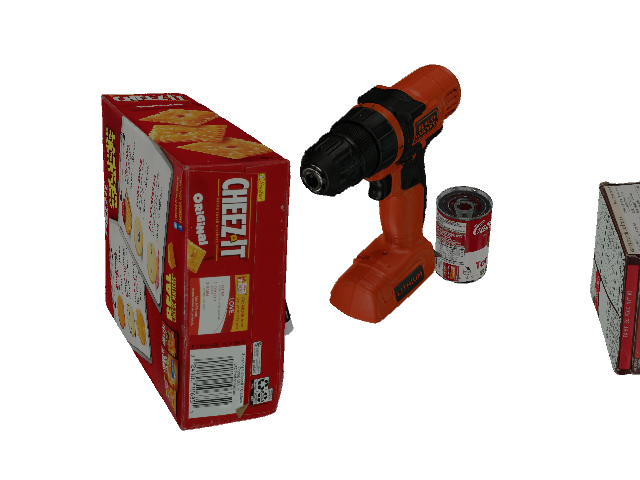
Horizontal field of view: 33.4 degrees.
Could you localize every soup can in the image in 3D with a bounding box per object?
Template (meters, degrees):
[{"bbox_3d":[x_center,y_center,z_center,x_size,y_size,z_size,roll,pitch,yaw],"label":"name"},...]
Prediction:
[{"bbox_3d":[0.174,-0.006,1.311,0.068,0.102,0.068,-1,37,1],"label":"soup can"}]

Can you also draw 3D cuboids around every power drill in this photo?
[{"bbox_3d":[0.046,-0.029,0.845,0.057,0.188,0.184,26,42,28],"label":"power drill"}]

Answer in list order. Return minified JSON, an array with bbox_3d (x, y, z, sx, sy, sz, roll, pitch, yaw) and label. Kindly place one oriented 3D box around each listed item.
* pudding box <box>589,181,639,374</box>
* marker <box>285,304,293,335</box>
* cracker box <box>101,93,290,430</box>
[{"bbox_3d":[0.208,0.022,0.710,0.039,0.090,0.113,0,28,4],"label":"pudding box"},{"bbox_3d":[-0.049,0.045,1.080,0.020,0.121,0.020,-9,34,6],"label":"marker"},{"bbox_3d":[-0.089,0.001,0.704,0.072,0.164,0.214,-5,19,-22],"label":"cracker box"}]
